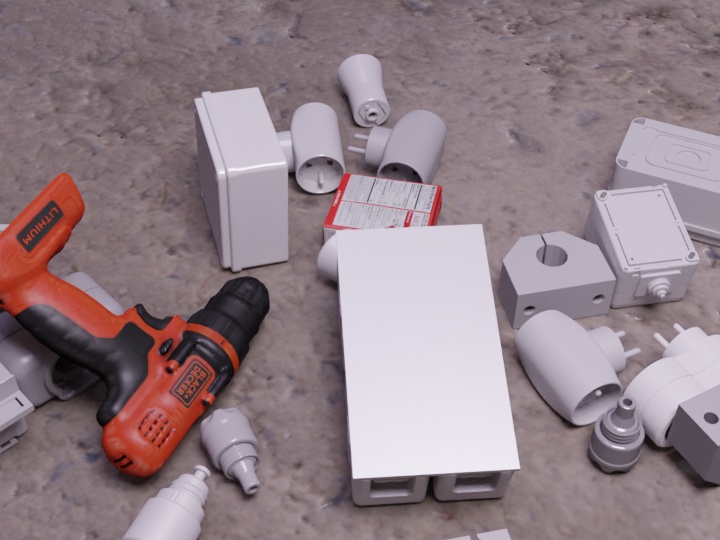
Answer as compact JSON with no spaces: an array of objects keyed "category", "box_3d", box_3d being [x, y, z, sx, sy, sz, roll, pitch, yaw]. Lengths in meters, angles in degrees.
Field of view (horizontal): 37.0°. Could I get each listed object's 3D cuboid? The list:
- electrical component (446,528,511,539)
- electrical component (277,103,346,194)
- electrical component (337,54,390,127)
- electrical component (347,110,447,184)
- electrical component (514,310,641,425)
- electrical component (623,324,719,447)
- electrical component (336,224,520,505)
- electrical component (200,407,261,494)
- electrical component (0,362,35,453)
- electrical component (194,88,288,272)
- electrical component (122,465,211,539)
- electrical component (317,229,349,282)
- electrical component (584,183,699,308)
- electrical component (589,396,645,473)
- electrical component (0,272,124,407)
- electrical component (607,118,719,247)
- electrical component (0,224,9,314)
[{"category":"electrical component","box_3d":[0.076,0.194,0.653,0.066,0.048,0.055,-8,38,-8]},{"category":"electrical component","box_3d":[-0.056,-0.106,0.953,0.079,0.043,0.077,-9,45,0]},{"category":"electrical component","box_3d":[0.006,-0.167,1.017,0.044,0.044,0.065,-8,50,-8]},{"category":"electrical component","box_3d":[0.029,-0.105,0.952,0.079,0.044,0.077,13,46,12]},{"category":"electrical component","box_3d":[0.166,0.065,0.783,0.079,0.043,0.077,-18,47,-18]},{"category":"electrical component","box_3d":[0.244,0.067,0.775,0.138,0.052,0.073,-22,49,-20]},{"category":"electrical component","box_3d":[0.041,0.064,0.748,0.105,0.060,0.186,-3,59,-3]},{"category":"electrical component","box_3d":[-0.084,0.125,0.729,0.035,0.035,0.061,-19,51,-18]},{"category":"electrical component","box_3d":[-0.261,0.090,0.742,0.042,0.063,0.081,-34,54,-28]},{"category":"electrical component","box_3d":[-0.096,-0.074,0.876,0.056,0.108,0.108,-10,46,-13]},{"category":"electrical component","box_3d":[-0.120,0.159,0.690,0.040,0.040,0.078,17,47,16]},{"category":"electrical component","box_3d":[0.000,0.000,0.846,0.045,0.045,0.055,-32,54,-28]},{"category":"electrical component","box_3d":[0.222,-0.012,0.852,0.062,0.061,0.096,-7,54,-6]},{"category":"electrical component","box_3d":[0.175,0.108,0.726,0.035,0.061,0.035,0,45,0]},{"category":"electrical component","box_3d":[-0.220,0.053,0.787,0.095,0.053,0.059,-34,54,-29]},{"category":"electrical component","box_3d":[0.273,-0.074,0.912,0.113,0.057,0.078,17,48,17]},{"category":"electrical component","box_3d":[-0.279,0.013,0.802,0.056,0.089,0.050,1,45,0]}]
